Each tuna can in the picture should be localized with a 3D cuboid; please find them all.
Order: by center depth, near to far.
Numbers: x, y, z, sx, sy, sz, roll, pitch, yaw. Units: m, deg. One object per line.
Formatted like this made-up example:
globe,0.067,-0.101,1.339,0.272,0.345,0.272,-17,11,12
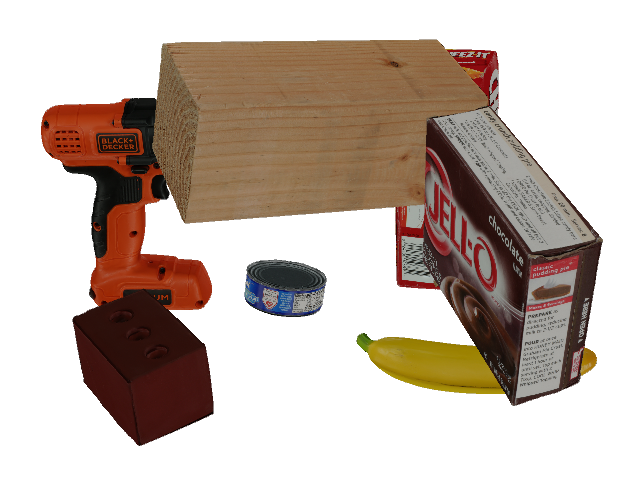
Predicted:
tuna can,-0.038,0.051,1.137,0.086,0.034,0.086,7,18,-3

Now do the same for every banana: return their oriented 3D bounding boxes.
banana,0.124,0.096,0.859,0.198,0.037,0.069,6,28,7

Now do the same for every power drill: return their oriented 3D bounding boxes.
power drill,-0.135,-0.032,0.910,0.184,0.188,0.057,1,28,3

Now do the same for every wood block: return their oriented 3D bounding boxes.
wood block,-0.002,-0.080,0.738,0.205,0.090,0.091,-5,40,-22

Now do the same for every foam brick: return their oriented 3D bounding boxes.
foam brick,-0.108,0.076,0.646,0.052,0.051,0.078,-22,38,-30

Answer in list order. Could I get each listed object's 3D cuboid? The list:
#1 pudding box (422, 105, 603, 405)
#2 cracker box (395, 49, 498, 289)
pudding box,0.084,0.004,0.495,0.039,0.090,0.113,-15,41,-13
cracker box,0.124,-0.073,1.006,0.072,0.164,0.213,5,27,15
